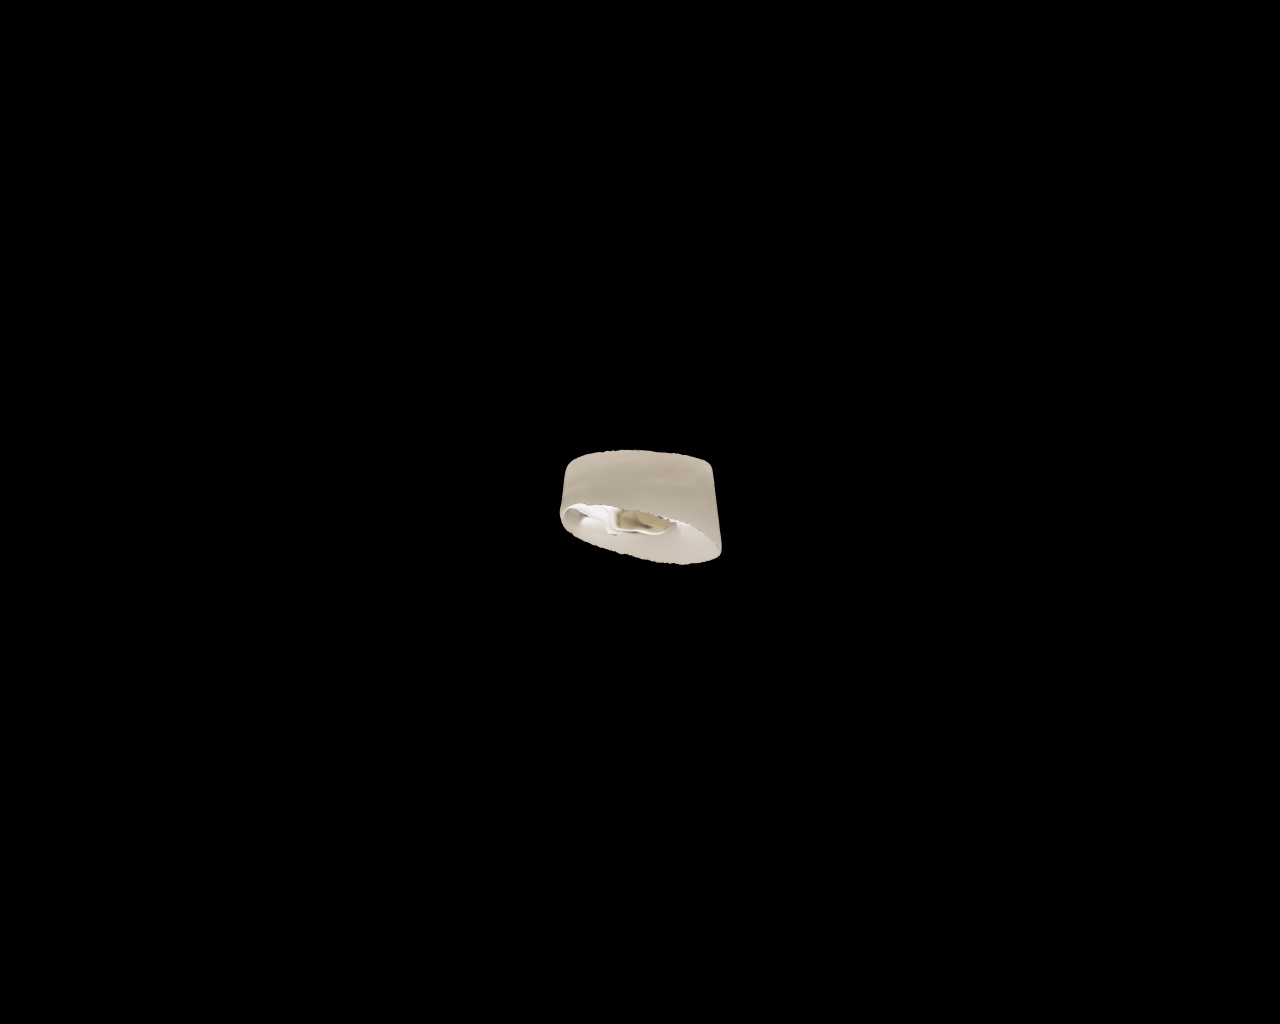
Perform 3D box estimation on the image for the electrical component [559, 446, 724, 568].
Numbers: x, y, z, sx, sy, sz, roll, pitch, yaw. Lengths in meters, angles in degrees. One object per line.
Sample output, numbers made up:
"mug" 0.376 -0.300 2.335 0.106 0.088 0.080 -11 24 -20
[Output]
"electrical component" 0.001 -0.003 0.650 0.099 0.064 0.099 0 -12 0
